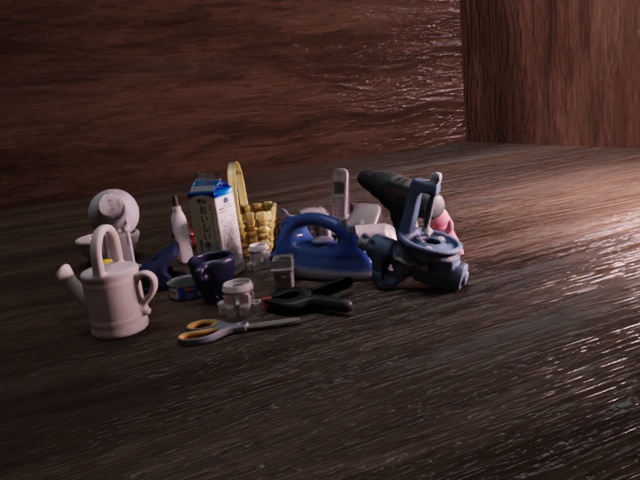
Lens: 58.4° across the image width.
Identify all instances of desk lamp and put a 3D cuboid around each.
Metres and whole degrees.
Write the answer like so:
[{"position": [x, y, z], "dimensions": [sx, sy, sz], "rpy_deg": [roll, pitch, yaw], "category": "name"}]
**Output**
[{"position": [-0.482, -0.013, 1.362], "dimensions": [0.118, 0.214, 0.202], "rpy_deg": [-11, 14, -18], "category": "desk lamp"}]

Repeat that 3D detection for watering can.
[{"position": [-0.378, 0.070, 1.014], "dimensions": [0.173, 0.194, 0.100], "rpy_deg": [-10, 14, -14], "category": "watering can"}]

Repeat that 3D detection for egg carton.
[{"position": [0.110, 0.005, 1.332], "dimensions": [0.150, 0.069, 0.107], "rpy_deg": [-5, 14, 6], "category": "egg carton"}]

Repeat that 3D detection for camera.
[{"position": [-0.043, -0.034, 1.497], "dimensions": [0.137, 0.101, 0.143], "rpy_deg": [-7, 14, -4], "category": "camera"}]

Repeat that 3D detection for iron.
[{"position": [0.011, 0.004, 1.225], "dimensions": [0.257, 0.141, 0.119], "rpy_deg": [4, 17, 36], "category": "iron"}]

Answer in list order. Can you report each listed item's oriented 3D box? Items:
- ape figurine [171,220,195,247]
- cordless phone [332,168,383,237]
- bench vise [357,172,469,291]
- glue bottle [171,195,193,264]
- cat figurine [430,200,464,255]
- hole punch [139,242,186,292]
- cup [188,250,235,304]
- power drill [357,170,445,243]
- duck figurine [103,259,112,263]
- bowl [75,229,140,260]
[{"position": [-0.385, -0.021, 1.614], "dimensions": [0.077, 0.092, 0.076], "rpy_deg": [-1, 15, 21], "category": "ape figurine"}, {"position": [0.089, -0.098, 1.519], "dimensions": [0.147, 0.185, 0.094], "rpy_deg": [3, 16, 32], "category": "cordless phone"}, {"position": [0.164, -0.013, 1.060], "dimensions": [0.207, 0.220, 0.121], "rpy_deg": [-3, 14, 11], "category": "bench vise"}, {"position": [-0.358, -0.030, 1.463], "dimensions": [0.037, 0.173, 0.078], "rpy_deg": [-12, 15, -22], "category": "glue bottle"}, {"position": [0.275, -0.031, 1.303], "dimensions": [0.067, 0.118, 0.127], "rpy_deg": [-8, 14, -8], "category": "cat figurine"}, {"position": [-0.354, 0.058, 1.275], "dimensions": [0.101, 0.091, 0.108], "rpy_deg": [-9, 14, -12], "category": "hole punch"}, {"position": [-0.209, 0.079, 1.113], "dimensions": [0.091, 0.095, 0.118], "rpy_deg": [-3, 14, 11], "category": "cup"}, {"position": [0.162, -0.039, 1.193], "dimensions": [0.076, 0.208, 0.228], "rpy_deg": [-16, 17, -34], "category": "power drill"}, {"position": [-0.449, 0.085, 1.216], "dimensions": [0.077, 0.086, 0.104], "rpy_deg": [-9, 14, -10], "category": "duck figurine"}, {"position": [-0.570, 0.022, 1.556], "dimensions": [0.167, 0.075, 0.167], "rpy_deg": [-6, 14, 2], "category": "bowl"}]
